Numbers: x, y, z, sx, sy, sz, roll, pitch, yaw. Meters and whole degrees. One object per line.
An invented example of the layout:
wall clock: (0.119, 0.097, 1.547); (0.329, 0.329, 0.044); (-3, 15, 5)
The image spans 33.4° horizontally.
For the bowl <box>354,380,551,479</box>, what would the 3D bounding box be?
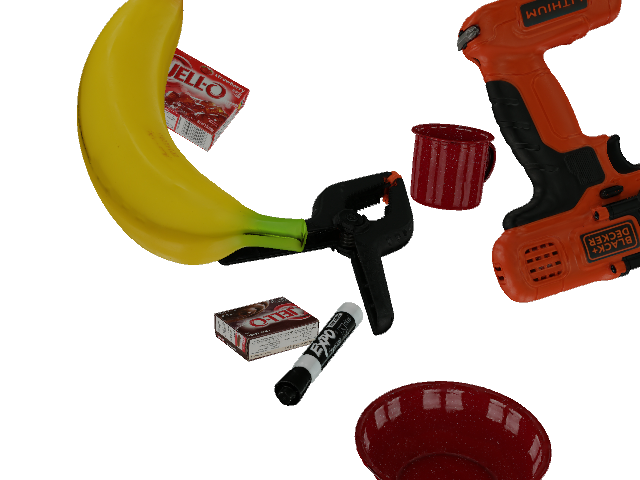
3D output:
bowl: (0.109, 0.186, 0.893); (0.162, 0.055, 0.162); (1, 29, 0)

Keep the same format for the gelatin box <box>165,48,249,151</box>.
gelatin box: (-0.125, -0.137, 1.020); (0.089, 0.073, 0.030); (31, -38, 2)

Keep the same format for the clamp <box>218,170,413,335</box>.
clamp: (0.032, 0.001, 0.948); (0.165, 0.036, 0.209); (29, 41, 22)

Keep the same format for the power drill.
power drill: (0.177, -0.070, 0.664); (0.184, 0.187, 0.057); (-18, -2, -5)

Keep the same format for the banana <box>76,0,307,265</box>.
banana: (-0.070, -0.050, 0.456); (0.069, 0.037, 0.198); (-9, 45, -20)

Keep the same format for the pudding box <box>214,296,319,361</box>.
pudding box: (-0.071, 0.116, 1.415); (0.113, 0.039, 0.090); (-15, 25, -31)

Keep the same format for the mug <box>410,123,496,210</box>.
mug: (0.155, -0.085, 1.217); (0.117, 0.081, 0.093); (-10, 23, -39)

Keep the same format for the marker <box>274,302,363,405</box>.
marker: (-0.001, 0.076, 0.724); (0.020, 0.020, 0.121); (0, 23, 24)
